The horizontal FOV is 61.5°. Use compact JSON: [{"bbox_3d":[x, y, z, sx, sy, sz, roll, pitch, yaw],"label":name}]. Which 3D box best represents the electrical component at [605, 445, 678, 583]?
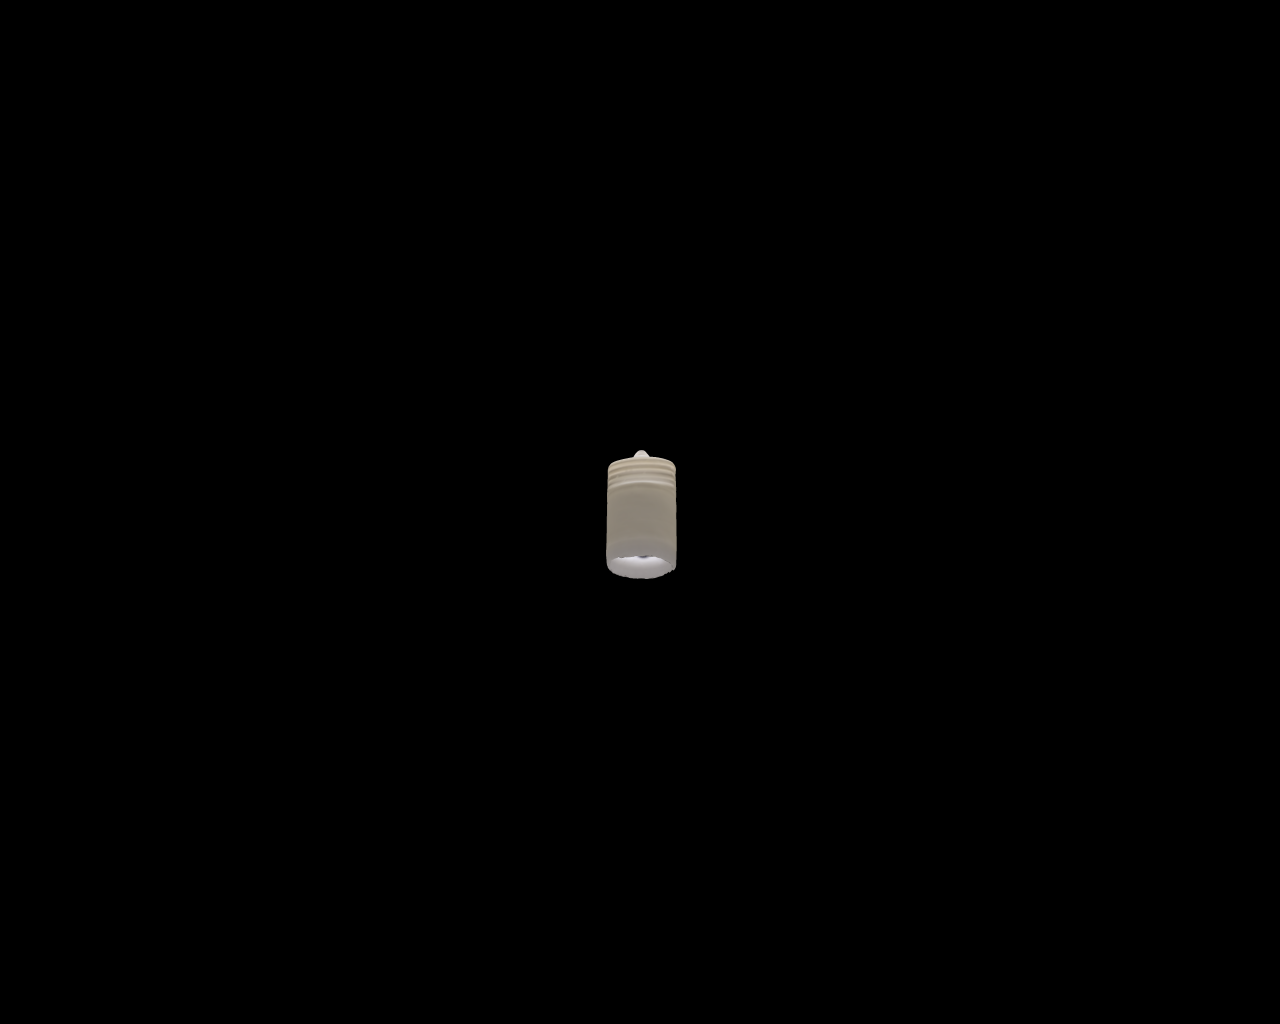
[{"bbox_3d":[0.001,-0.003,0.650,0.043,0.081,0.043,0,-23,0],"label":"electrical component"}]
